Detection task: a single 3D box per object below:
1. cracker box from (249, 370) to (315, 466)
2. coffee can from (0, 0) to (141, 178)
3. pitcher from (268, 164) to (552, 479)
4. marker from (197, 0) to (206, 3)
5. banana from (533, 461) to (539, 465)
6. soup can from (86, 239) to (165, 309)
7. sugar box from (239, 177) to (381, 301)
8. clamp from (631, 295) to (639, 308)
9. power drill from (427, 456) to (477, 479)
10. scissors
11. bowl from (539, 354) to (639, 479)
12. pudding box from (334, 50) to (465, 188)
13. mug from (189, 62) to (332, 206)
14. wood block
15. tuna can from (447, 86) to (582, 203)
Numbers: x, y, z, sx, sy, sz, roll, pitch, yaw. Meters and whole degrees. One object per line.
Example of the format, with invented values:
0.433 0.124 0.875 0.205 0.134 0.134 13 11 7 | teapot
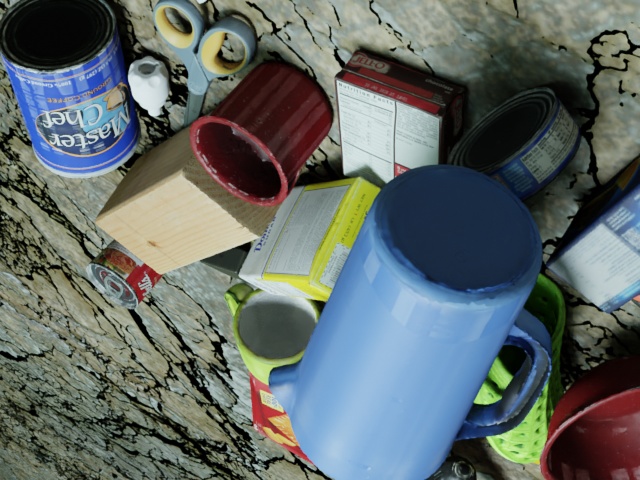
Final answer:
0.024 0.213 1.218 0.214 0.072 0.164 28 150 16 | cracker box
-0.222 -0.138 0.956 0.103 0.102 0.140 27 149 19 | coffee can
0.071 0.064 0.722 0.145 0.149 0.243 50 149 22 | pitcher
-0.120 -0.231 0.797 0.020 0.020 0.121 -7 129 52 | marker
0.255 0.215 1.000 0.198 0.037 0.069 21 146 28 | banana
-0.191 0.014 1.141 0.068 0.102 0.068 28 150 18 | soup can
-0.005 0.001 0.885 0.048 0.093 0.176 29 170 -17 | sugar box
0.296 0.057 0.727 0.172 0.039 0.120 28 148 17 | clamp
0.178 0.283 1.106 0.187 0.057 0.185 19 150 -6 | power drill
-0.116 -0.148 0.907 0.096 0.016 0.202 36 153 -15 | scissors
0.245 0.139 0.837 0.162 0.055 0.162 -5 137 -5 | bowl
0.059 -0.079 0.796 0.090 0.039 0.113 25 147 22 | pudding box
-0.041 -0.079 0.860 0.093 0.081 0.117 17 145 32 | mug
-0.116 -0.042 0.982 0.090 0.090 0.207 41 152 -19 | wood block
0.127 -0.059 0.699 0.033 0.086 0.086 47 150 -20 | tuna can
